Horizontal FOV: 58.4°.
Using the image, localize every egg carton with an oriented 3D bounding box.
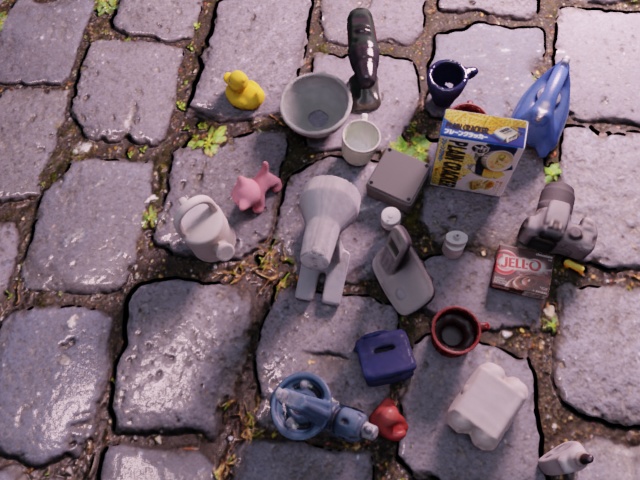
[{"bbox_3d":[0.311,0.308,1.069,0.107,0.069,0.150,34,76,16],"label":"egg carton"}]

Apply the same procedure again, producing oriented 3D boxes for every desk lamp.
[{"bbox_3d":[0.010,0.004,1.131,0.117,0.214,0.203,8,70,8],"label":"desk lamp"}]

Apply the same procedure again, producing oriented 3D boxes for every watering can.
[{"bbox_3d":[-0.235,-0.027,1.174,0.172,0.194,0.101,25,74,13],"label":"watering can"}]

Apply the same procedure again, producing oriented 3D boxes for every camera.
[{"bbox_3d":[0.495,-0.047,1.170,0.143,0.101,0.137,17,72,11],"label":"camera"}]

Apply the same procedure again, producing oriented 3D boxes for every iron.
[{"bbox_3d":[0.499,-0.316,1.248,0.118,0.141,0.258,24,73,13],"label":"iron"}]

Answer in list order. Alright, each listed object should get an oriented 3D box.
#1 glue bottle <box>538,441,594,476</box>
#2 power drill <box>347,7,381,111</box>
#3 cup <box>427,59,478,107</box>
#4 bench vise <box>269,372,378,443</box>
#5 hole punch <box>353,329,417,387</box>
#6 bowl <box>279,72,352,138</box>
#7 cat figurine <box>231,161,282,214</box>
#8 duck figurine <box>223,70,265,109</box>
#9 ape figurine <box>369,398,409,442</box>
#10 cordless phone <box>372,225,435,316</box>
[{"bbox_3d":[0.430,0.375,0.978,0.078,0.173,0.037,-28,69,-6],"label":"glue bottle"},{"bbox_3d":[0.098,-0.384,1.271,0.075,0.208,0.229,-6,69,3],"label":"power drill"},{"bbox_3d":[0.297,-0.352,1.303,0.118,0.095,0.091,-17,69,-1],"label":"cup"},{"bbox_3d":[0.001,0.294,1.020,0.207,0.220,0.121,0,69,5],"label":"bench vise"},{"bbox_3d":[0.123,0.223,1.105,0.108,0.091,0.101,-14,69,0],"label":"hole punch"},{"bbox_3d":[-0.007,-0.298,1.320,0.167,0.075,0.167,-2,69,4],"label":"bowl"},{"bbox_3d":[-0.145,-0.114,1.239,0.067,0.118,0.128,31,75,15],"label":"cat figurine"},{"bbox_3d":[-0.183,-0.362,1.352,0.104,0.086,0.077,27,74,14],"label":"duck figurine"},{"bbox_3d":[0.128,0.332,1.063,0.076,0.092,0.078,-1,69,5],"label":"ape figurine"},{"bbox_3d":[0.166,0.057,1.113,0.094,0.185,0.147,-29,70,-6],"label":"cordless phone"}]
